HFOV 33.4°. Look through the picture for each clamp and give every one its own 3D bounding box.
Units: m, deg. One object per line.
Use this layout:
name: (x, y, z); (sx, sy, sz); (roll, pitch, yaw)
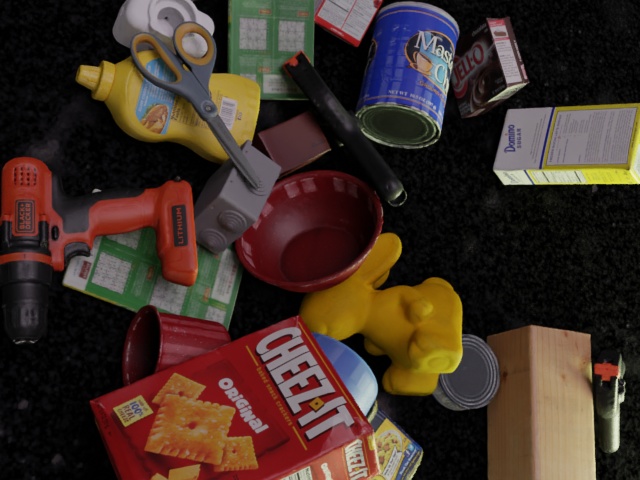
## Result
clamp: (0.344, 0.189, 1.271); (0.171, 0.039, 0.120); (36, 53, -65)
clamp: (0.031, -0.120, 1.180); (0.036, 0.164, 0.210); (-37, 92, 4)

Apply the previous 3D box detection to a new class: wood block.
wood block: (0.253, 0.211, 1.231); (0.090, 0.091, 0.206); (10, 72, -26)

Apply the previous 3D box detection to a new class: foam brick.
foam brick: (-0.038, -0.102, 1.183); (0.078, 0.051, 0.053); (-28, 91, -32)

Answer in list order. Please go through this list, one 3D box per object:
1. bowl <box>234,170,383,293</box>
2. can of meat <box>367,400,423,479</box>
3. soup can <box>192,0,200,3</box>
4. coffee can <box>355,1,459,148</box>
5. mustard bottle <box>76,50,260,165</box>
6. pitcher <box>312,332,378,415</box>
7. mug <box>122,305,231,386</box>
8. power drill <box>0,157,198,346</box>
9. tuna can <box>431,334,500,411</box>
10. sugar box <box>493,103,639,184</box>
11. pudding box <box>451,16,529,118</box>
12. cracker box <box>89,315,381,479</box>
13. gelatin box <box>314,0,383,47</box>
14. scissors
bowl: (-0.007, 0.001, 1.139); (0.162, 0.162, 0.055); (-55, 146, -29)
can of meat: (0.052, 0.235, 1.135); (0.084, 0.058, 0.102); (44, 61, -14)
soup can: (-0.161, -0.315, 1.166); (0.102, 0.069, 0.068); (29, 64, -19)
coffee can: (0.102, -0.193, 1.256); (0.102, 0.103, 0.140); (22, 67, -22)
mustard bottle: (-0.162, -0.147, 1.123); (0.191, 0.058, 0.096); (15, 82, -24)
pitcher: (-0.035, 0.213, 1.047); (0.149, 0.145, 0.242); (43, 57, -9)
mug: (-0.142, 0.126, 1.048); (0.081, 0.093, 0.117); (12, 101, -31)
power drill: (-0.215, 0.009, 1.029); (0.187, 0.057, 0.184); (0, 73, -16)
tuna can: (0.163, 0.154, 1.231); (0.086, 0.034, 0.086); (8, 72, -27)
sugar box: (0.308, -0.116, 1.308); (0.048, 0.177, 0.093); (42, 58, -46)
pudding box: (0.202, -0.210, 1.309); (0.039, 0.114, 0.090); (-12, 82, -27)
cracker box: (-0.078, 0.174, 0.951); (0.213, 0.072, 0.164); (-22, 44, -13)
gelatin box: (0.033, -0.284, 1.255); (0.073, 0.030, 0.089); (23, 99, -37)
scissors: (-0.106, -0.148, 1.085); (0.202, 0.016, 0.096); (43, 64, 5)
